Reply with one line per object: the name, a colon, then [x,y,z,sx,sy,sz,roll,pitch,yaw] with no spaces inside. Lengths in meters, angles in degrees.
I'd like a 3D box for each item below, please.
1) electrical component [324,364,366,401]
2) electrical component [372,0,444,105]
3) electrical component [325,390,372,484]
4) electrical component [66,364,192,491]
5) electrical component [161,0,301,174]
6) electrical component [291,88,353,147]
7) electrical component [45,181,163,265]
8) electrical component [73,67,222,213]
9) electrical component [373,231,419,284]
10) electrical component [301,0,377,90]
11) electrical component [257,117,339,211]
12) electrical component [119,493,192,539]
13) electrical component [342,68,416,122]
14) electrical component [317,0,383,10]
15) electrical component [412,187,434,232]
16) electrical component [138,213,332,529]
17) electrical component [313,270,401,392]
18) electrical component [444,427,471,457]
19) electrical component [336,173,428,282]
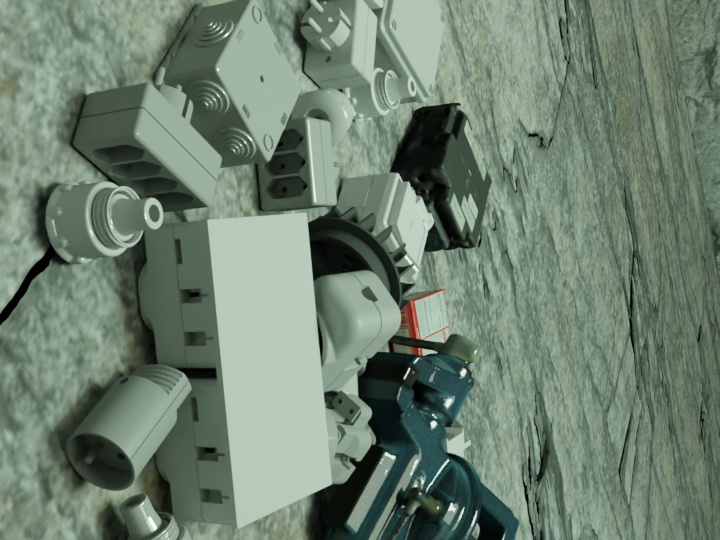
electrical component: [-0.019,0.081,0.857,0.045,0.045,0.055,54,39,-47]
electrical component: [0.029,-0.226,0.998,0.108,0.056,0.108,51,42,-50]
electrical component: [-0.033,0.126,0.797,0.078,0.058,0.057,-55,150,7]
electrical component: [-0.130,0.084,0.625,0.081,0.043,0.043,-58,136,-51]
electrical component: [-0.087,-0.129,0.747,0.099,0.048,0.099,62,34,-40]
electrical component: [-0.026,-0.128,0.881,0.062,0.048,0.048,-53,132,-63]
electrical component: [-0.140,-0.029,0.602,0.048,0.062,0.048,20,68,-62]
electrical component: [-0.125,-0.089,0.663,0.083,0.047,0.075,48,44,-52]
electrical component: [0.000,0.000,0.884,0.057,0.078,0.058,50,2,-21]
electrical component: [-0.024,-0.197,0.892,0.077,0.047,0.065,36,54,-58]
electrical component: [-0.041,-0.080,0.836,0.077,0.047,0.065,-5,90,-65]
electrical component: [-0.121,0.162,0.632,0.048,0.048,0.062,-48,121,-57]
electrical component: [0.018,-0.158,0.956,0.048,0.062,0.048,20,68,-62]
electrical component: [-0.038,-0.293,0.866,0.186,0.060,0.105,27,62,-61]
electrical component: [0.038,-0.059,1.003,0.062,0.048,0.048,67,30,-18]
electrical component: [-0.080,0.060,0.700,0.105,0.060,0.186,-9,95,-58]
electrical component: [-0.025,0.047,0.768,0.059,0.095,0.053,-8,57,-50]
electrical component: [0.075,0.187,1.036,0.081,0.042,0.063,-12,98,-63]
electrical component: [0.023,-0.031,0.945,0.096,0.061,0.061,59,36,-42]
